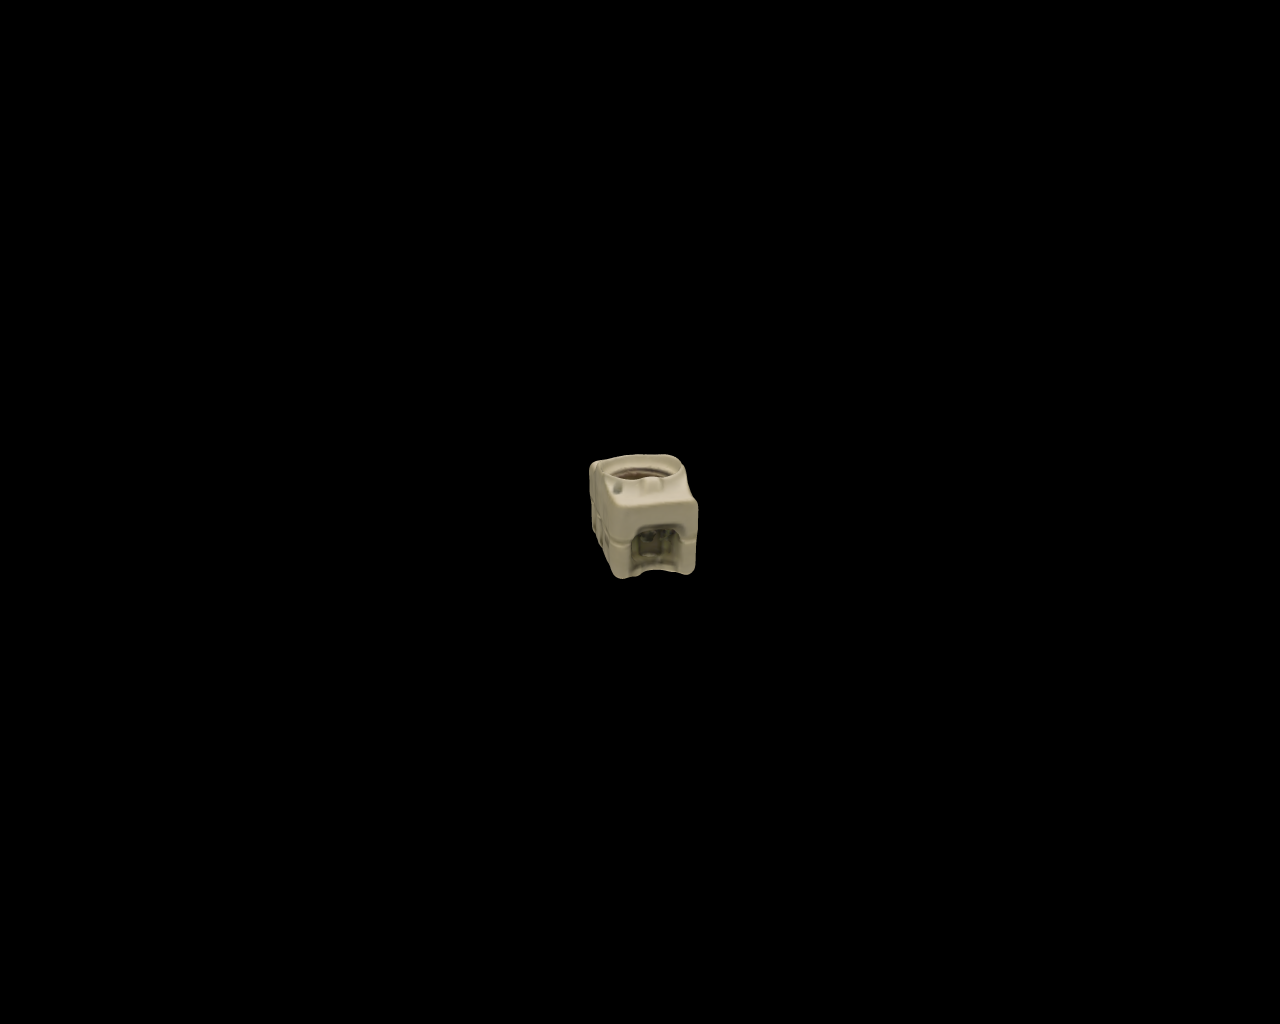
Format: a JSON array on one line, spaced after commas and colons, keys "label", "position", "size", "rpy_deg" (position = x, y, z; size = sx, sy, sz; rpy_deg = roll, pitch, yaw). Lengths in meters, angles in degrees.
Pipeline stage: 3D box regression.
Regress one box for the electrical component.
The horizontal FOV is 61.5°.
[{"label": "electrical component", "position": [0.001, -0.003, 0.650], "size": [0.050, 0.055, 0.089], "rpy_deg": [-4, 21, -11]}]
